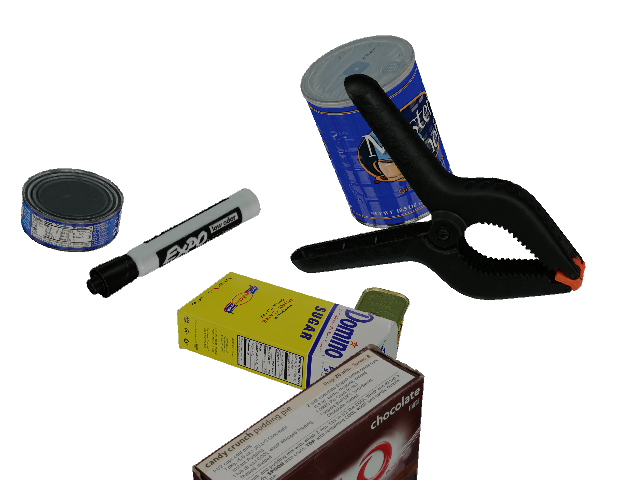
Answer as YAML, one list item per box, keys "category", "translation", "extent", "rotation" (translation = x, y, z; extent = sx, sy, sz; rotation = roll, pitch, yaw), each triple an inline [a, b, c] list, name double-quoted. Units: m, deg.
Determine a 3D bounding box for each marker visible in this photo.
- category: "marker"
  translation: [-0.087, 0.001, 0.635]
  extent: [0.120, 0.020, 0.020]
  rotation: [-30, 18, -33]

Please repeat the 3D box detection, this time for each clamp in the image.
- category: "clamp"
  translation: [0.087, -0.022, 0.752]
  extent: [0.210, 0.165, 0.036]
  rotation: [17, 34, 11]

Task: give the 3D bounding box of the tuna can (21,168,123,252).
- category: "tuna can"
  translation: [-0.215, -0.026, 0.925]
  extent: [0.086, 0.034, 0.086]
  rotation: [10, 32, -7]

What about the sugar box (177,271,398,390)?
- category: "sugar box"
  translation: [-0.029, 0.083, 0.941]
  extent: [0.176, 0.048, 0.093]
  rotation: [13, 28, 24]

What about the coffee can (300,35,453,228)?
- category: "coffee can"
  translation: [0.053, -0.097, 0.956]
  extent: [0.103, 0.140, 0.103]
  rotation: [-15, 36, 11]

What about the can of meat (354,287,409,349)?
- category: "can of meat"
  translation: [0.065, 0.117, 1.261]
  extent: [0.057, 0.084, 0.102]
  rotation: [14, 26, 11]

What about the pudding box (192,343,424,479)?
- category: "pudding box"
  translation: [-0.003, 0.112, 0.483]
  extent: [0.039, 0.090, 0.113]
  rotation: [29, 46, 33]
